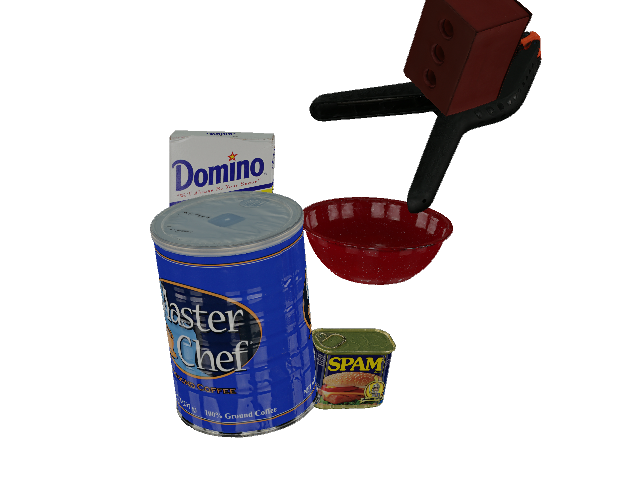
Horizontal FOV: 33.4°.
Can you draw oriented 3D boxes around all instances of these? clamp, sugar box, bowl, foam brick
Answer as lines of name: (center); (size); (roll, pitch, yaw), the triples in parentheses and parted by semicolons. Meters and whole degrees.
clamp: (0.115, -0.115, 0.938); (0.210, 0.165, 0.036); (-27, -38, -8)
sugar box: (-0.089, -0.008, 0.955); (0.093, 0.176, 0.048); (1, 13, 0)
bowl: (0.056, 0.004, 1.113); (0.162, 0.055, 0.162); (2, 20, -1)
foam brick: (0.099, -0.134, 0.729); (0.051, 0.053, 0.078); (-23, -32, -29)

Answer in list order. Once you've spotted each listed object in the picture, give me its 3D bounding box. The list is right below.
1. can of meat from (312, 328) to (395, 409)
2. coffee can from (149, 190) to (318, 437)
can of meat: (0.034, 0.158, 1.306); (0.102, 0.084, 0.057); (2, 24, -15)
coffee can: (-0.057, 0.049, 0.736); (0.103, 0.140, 0.103); (-4, 22, 1)
